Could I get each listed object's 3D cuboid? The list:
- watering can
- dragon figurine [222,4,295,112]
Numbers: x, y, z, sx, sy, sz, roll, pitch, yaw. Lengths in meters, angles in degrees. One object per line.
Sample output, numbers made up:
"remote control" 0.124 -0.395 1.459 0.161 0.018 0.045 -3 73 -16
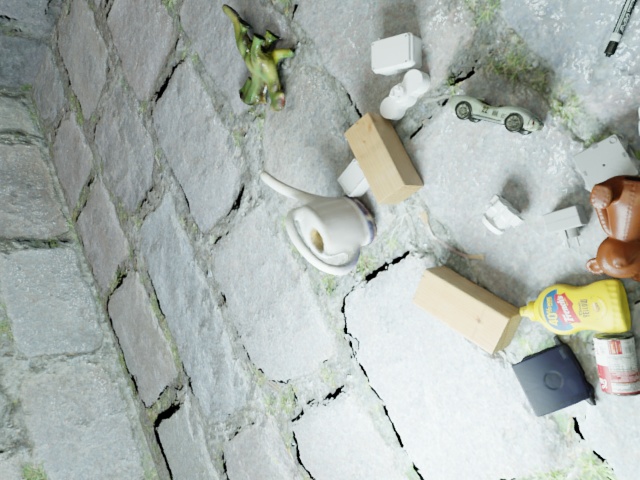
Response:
"watering can" 0.004 -0.066 1.310 0.226 0.353 0.101 -16 -29 -32
"dragon figurine" -0.211 -0.529 1.572 0.123 0.238 0.417 -9 45 -41
